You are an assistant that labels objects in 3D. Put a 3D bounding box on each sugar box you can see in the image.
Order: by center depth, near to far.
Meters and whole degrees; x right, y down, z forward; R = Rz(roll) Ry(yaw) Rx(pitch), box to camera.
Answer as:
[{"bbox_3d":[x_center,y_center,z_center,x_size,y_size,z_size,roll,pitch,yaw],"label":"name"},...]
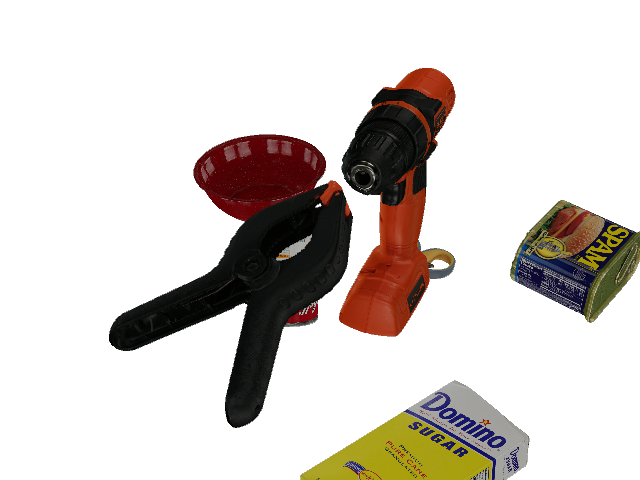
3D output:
[{"bbox_3d":[0.080,0.192,0.895,0.176,0.048,0.093,-29,45,-25],"label":"sugar box"}]

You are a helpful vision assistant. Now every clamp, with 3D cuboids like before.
[{"bbox_3d":[-0.034,0.034,0.646,0.120,0.171,0.039,39,-18,34],"label":"clamp"}]

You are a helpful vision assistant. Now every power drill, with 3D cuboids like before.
[{"bbox_3d":[0.055,-0.023,0.818,0.057,0.188,0.184,16,31,16],"label":"power drill"}]

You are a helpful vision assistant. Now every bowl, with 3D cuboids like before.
[{"bbox_3d":[-0.073,-0.068,1.307,0.162,0.055,0.162,-2,34,1],"label":"bowl"}]

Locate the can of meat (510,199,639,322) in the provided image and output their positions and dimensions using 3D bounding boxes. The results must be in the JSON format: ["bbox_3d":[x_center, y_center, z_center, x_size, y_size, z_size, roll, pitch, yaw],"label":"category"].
[{"bbox_3d":[0.235,0.016,0.976,0.084,0.057,0.101,28,47,28],"label":"can of meat"}]

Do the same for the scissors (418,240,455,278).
[{"bbox_3d":[0.081,0.027,1.263,0.201,0.016,0.096,-10,40,-44],"label":"scissors"}]

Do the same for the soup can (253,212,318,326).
[{"bbox_3d":[-0.035,0.026,1.040,0.068,0.102,0.068,2,12,-1],"label":"soup can"}]
